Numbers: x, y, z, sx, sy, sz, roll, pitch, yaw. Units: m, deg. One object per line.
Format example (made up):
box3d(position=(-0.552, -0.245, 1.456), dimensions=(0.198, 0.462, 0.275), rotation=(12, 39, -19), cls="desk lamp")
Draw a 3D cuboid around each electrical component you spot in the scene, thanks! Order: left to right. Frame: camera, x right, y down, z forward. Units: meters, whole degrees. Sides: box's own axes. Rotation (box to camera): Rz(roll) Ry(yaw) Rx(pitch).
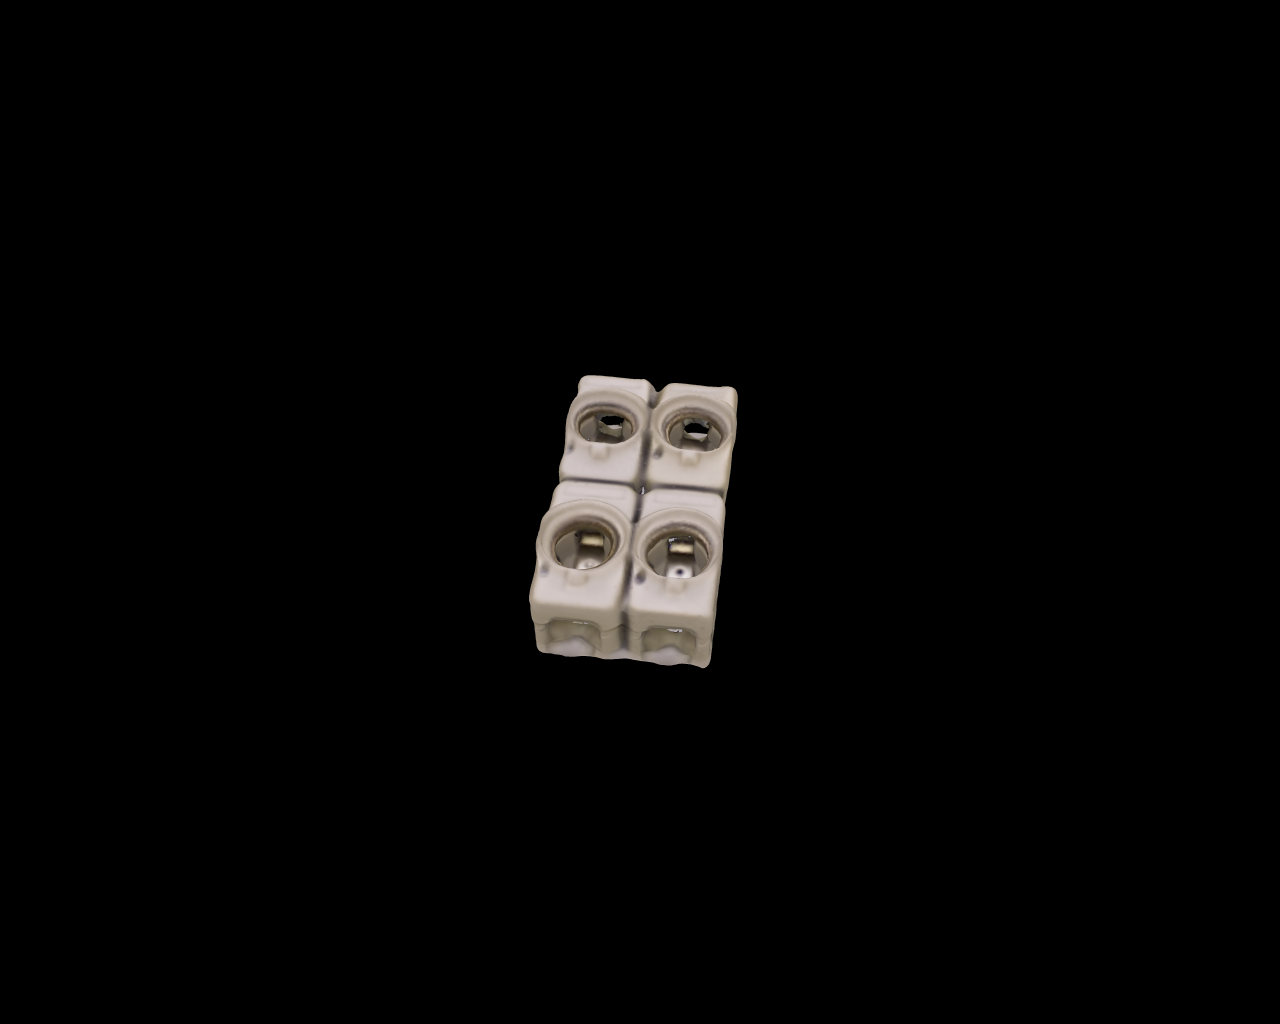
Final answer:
box3d(position=(0.001, -0.003, 0.650), dimensions=(0.105, 0.186, 0.060), rotation=(5, -39, 5), cls="electrical component")
